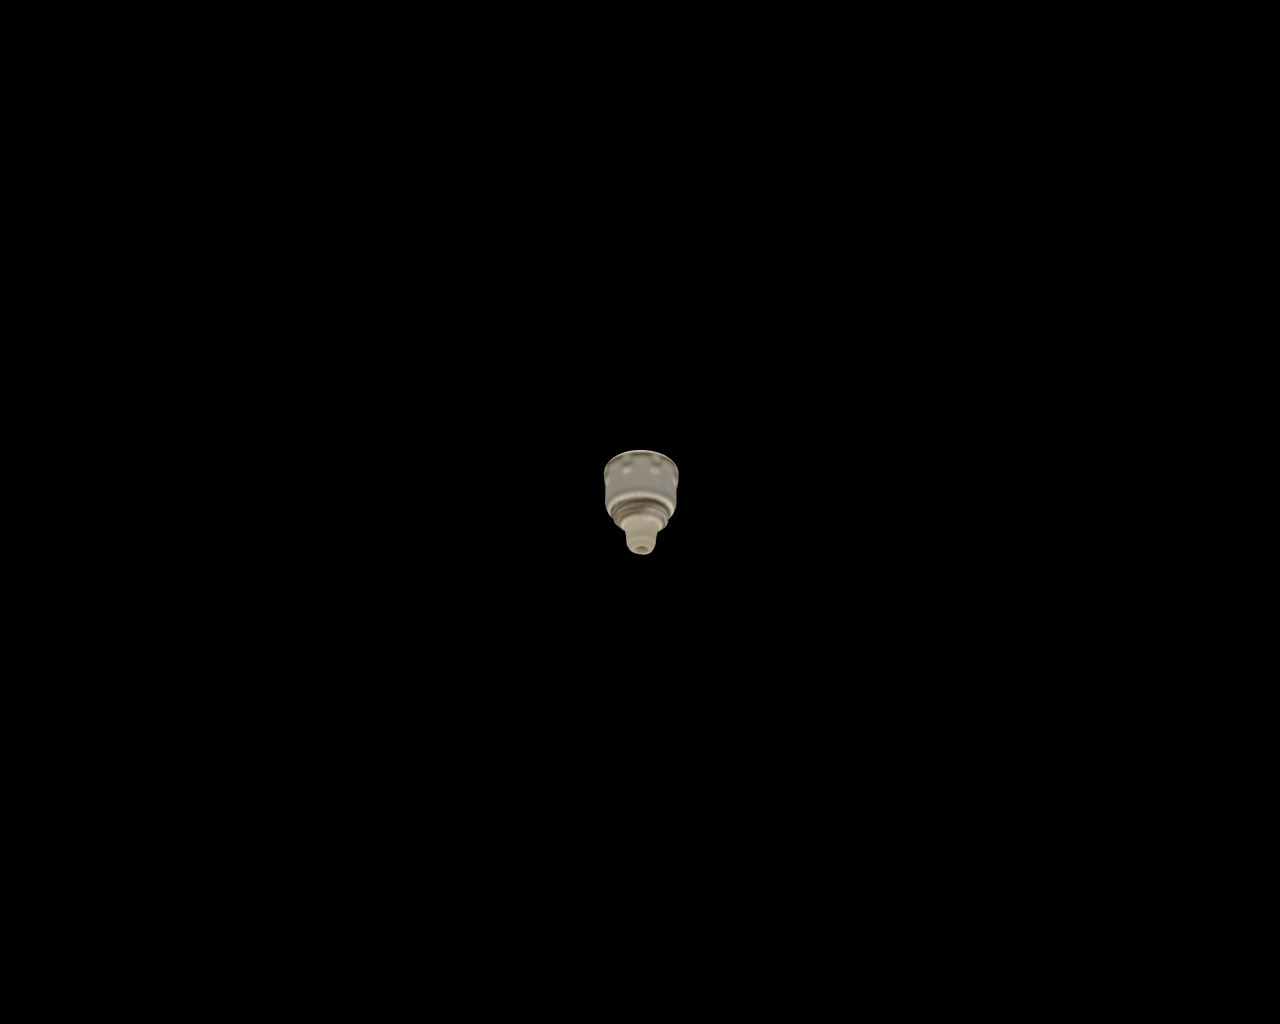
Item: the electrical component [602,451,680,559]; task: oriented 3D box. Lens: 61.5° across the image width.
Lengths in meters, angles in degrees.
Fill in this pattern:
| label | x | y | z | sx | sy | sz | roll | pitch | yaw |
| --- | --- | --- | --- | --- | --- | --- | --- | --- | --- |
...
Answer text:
| label | x | y | z | sx | sy | sz | roll | pitch | yaw |
| --- | --- | --- | --- | --- | --- | --- | --- | --- | --- |
| electrical component | 0.001 | -0.003 | 0.650 | 0.048 | 0.062 | 0.048 | 0 | -32 | 0 |
